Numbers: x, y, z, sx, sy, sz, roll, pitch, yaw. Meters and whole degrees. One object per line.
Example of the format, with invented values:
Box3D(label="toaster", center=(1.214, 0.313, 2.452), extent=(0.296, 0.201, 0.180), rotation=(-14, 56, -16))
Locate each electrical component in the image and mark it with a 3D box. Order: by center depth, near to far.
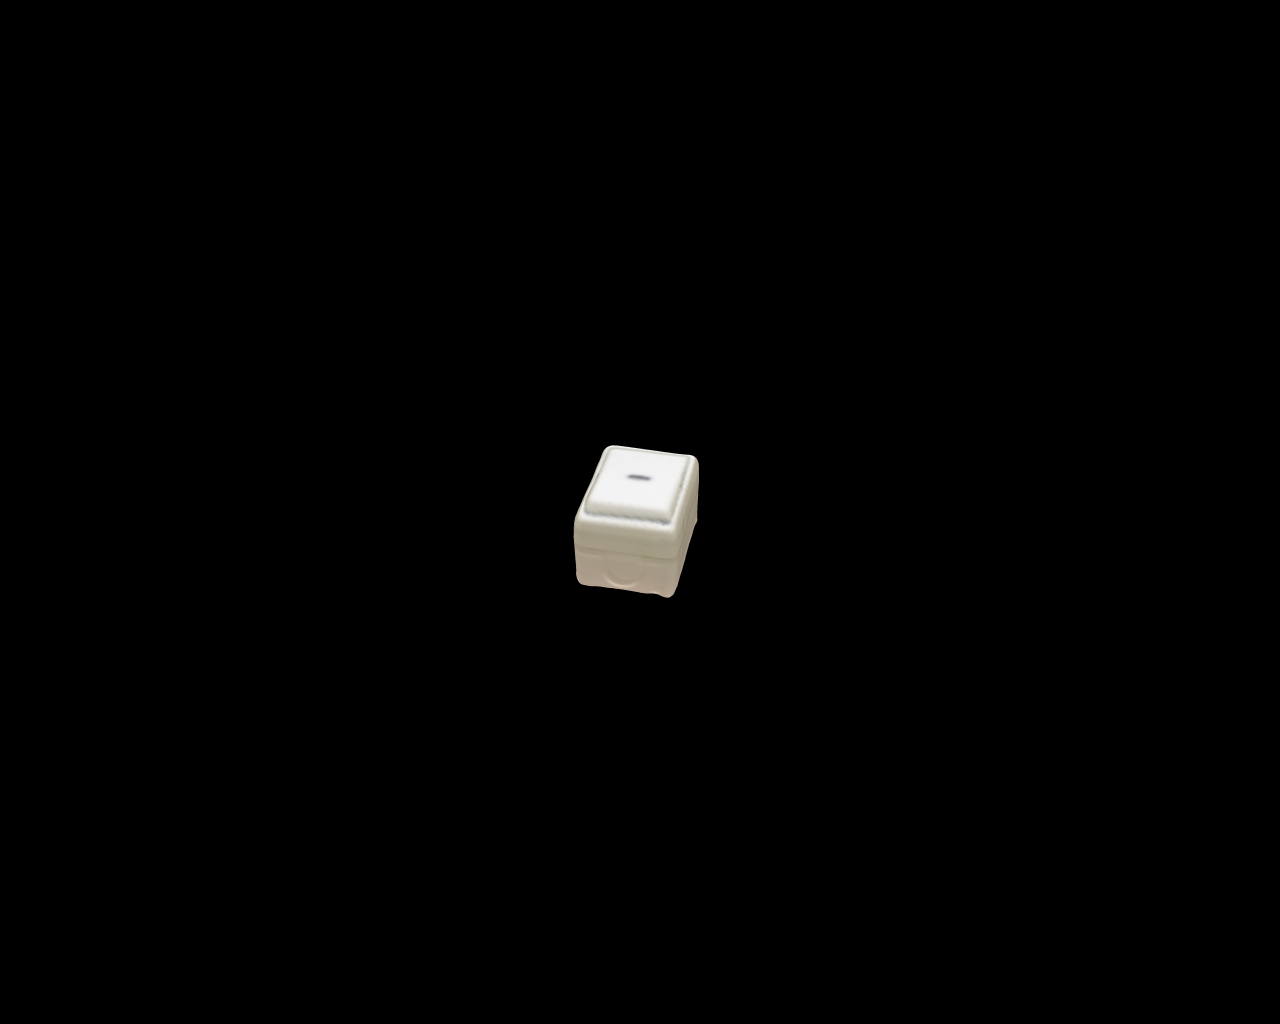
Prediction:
Box3D(label="electrical component", center=(0.001, -0.003, 0.650), extent=(0.062, 0.061, 0.096), rotation=(8, 40, 10))
